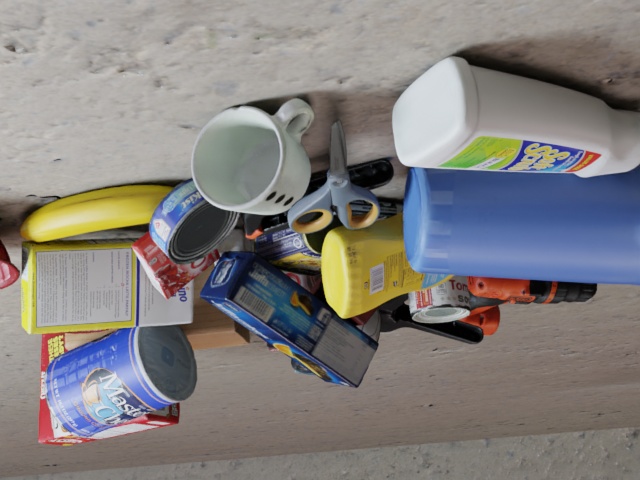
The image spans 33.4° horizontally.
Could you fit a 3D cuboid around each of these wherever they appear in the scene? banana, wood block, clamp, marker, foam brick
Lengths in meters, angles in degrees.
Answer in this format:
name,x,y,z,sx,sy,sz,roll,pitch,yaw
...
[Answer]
name,x,y,z,sx,sy,sz,roll,pitch,yaw
banana,-0.211,-0.024,1.034,0.198,0.037,0.069,-8,162,11
wood block,-0.196,0.087,1.295,0.206,0.090,0.091,-6,163,6
clamp,0.091,0.084,1.390,0.210,0.036,0.164,1,146,32
marker,0.059,-0.031,1.102,0.120,0.020,0.020,4,160,-25
clamp,-0.013,-0.044,1.019,0.120,0.039,0.172,10,156,-26
foam brick,0.030,0.059,1.179,0.051,0.053,0.078,42,162,-15

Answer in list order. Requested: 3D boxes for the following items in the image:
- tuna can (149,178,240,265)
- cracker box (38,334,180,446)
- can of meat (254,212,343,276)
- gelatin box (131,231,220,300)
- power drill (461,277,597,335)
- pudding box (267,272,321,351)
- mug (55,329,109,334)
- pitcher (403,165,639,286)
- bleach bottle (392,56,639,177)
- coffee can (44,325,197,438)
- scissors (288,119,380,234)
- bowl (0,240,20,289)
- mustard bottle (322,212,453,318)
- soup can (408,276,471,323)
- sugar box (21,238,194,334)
name,x,y,z,sx,sy,sz,roll,pitch,yaw
tuna can,-0.118,-0.019,1.006,0.086,0.034,0.086,-36,154,-20
cracker box,-0.286,0.183,1.449,0.214,0.164,0.072,-17,156,34
can of meat,-0.007,0.001,1.127,0.101,0.057,0.084,14,157,-42
gelatin box,-0.145,0.012,1.084,0.073,0.030,0.089,-39,153,-14
power drill,0.247,0.076,1.415,0.184,0.057,0.188,7,156,-21
pudding box,-0.021,0.072,1.246,0.090,0.113,0.039,-4,169,-2
mug,-0.260,0.053,1.186,0.117,0.081,0.093,-11,161,21
pitcher,0.203,-0.024,1.008,0.242,0.145,0.149,1,150,-3
bleach bottle,0.189,-0.091,0.881,0.250,0.068,0.103,3,161,-28
coffee can,-0.225,0.154,1.206,0.140,0.103,0.102,-24,155,24
scissors,0.000,-0.048,0.948,0.096,0.016,0.201,-16,155,11
bowl,-0.384,0.010,1.071,0.162,0.055,0.162,-4,162,-1
mustard bottle,0.096,0.010,1.090,0.191,0.058,0.096,-17,126,-23
soup can,0.129,0.035,1.187,0.068,0.102,0.068,-4,161,-1
sugar box,-0.221,0.045,1.122,0.175,0.093,0.048,-2,-170,-28
